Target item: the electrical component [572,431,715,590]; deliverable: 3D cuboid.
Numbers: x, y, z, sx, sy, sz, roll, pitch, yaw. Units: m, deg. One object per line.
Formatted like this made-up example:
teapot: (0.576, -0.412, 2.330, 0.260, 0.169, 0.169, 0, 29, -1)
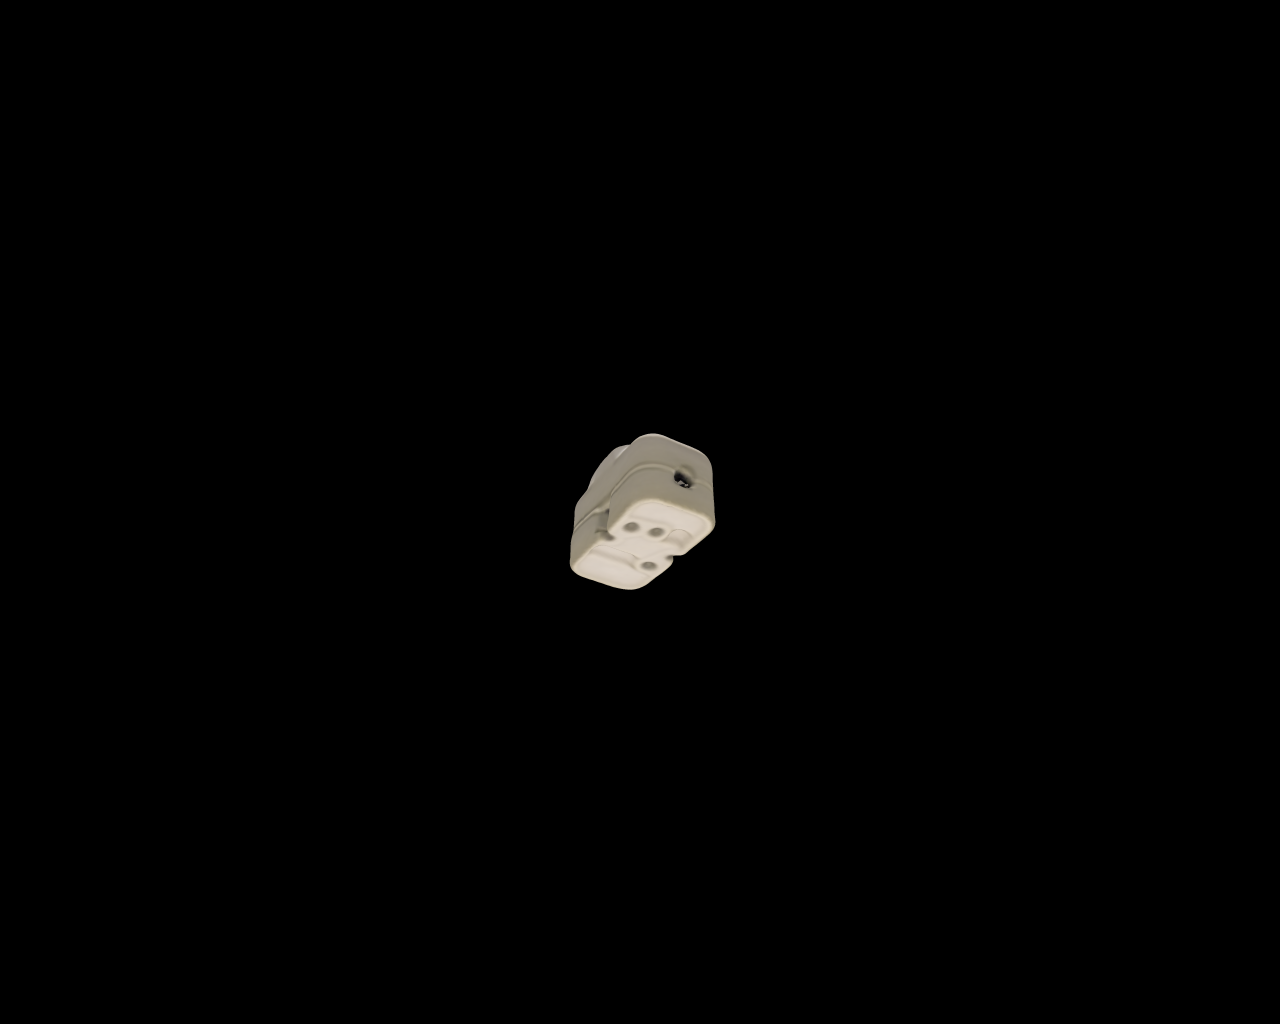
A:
electrical component: (0.001, -0.003, 0.650, 0.054, 0.059, 0.095, 20, -40, -25)
